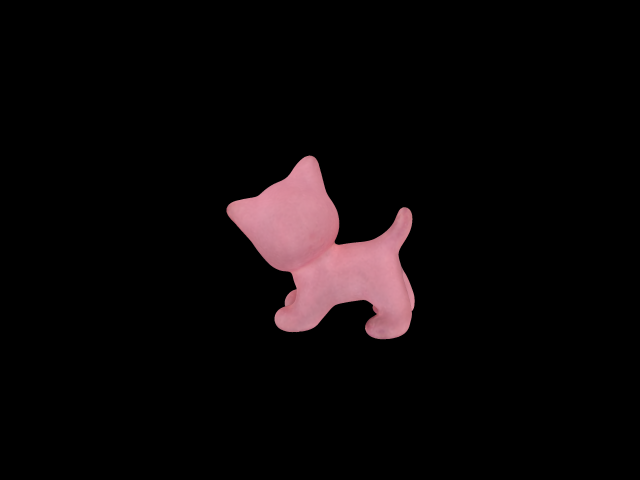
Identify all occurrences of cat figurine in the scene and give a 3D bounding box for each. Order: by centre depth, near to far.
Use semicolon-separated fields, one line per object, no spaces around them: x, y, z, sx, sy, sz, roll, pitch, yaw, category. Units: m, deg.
0.004;0.001;0.400;0.127;0.118;0.067;2;14;7;cat figurine
